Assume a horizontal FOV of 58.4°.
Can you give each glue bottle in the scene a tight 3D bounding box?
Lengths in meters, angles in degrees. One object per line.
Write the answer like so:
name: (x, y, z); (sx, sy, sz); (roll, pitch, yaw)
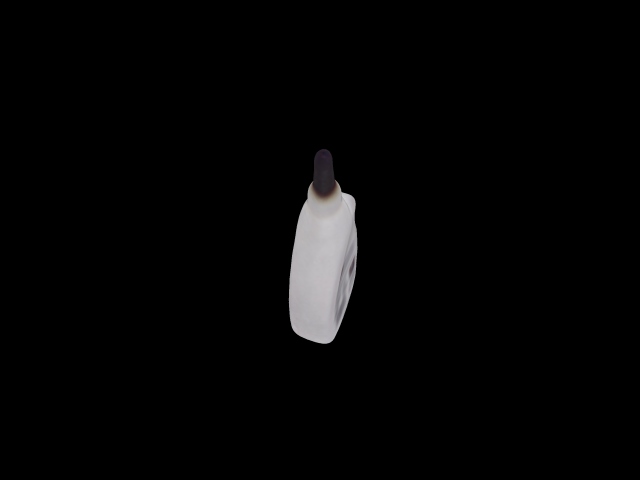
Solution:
glue bottle: (0.004, 0.001, 0.400); (0.037, 0.173, 0.078); (15, 55, 12)
